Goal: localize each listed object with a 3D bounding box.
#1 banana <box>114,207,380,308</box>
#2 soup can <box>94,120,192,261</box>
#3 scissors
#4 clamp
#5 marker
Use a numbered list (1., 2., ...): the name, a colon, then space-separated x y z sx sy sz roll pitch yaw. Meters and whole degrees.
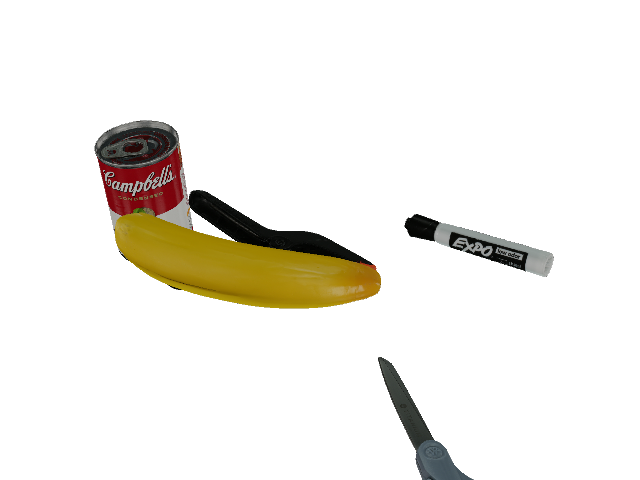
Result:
1. banana: -0.061 0.010 0.673 0.198 0.037 0.069 17 35 27
2. soup can: -0.145 -0.039 0.886 0.068 0.102 0.068 -3 37 2
3. scissors: 0.086 0.135 0.626 0.096 0.016 0.201 4 33 -2
4. clamp: -0.050 0.021 1.064 0.210 0.036 0.164 17 32 1
5. marker: 0.120 0.002 0.826 0.121 0.020 0.020 18 9 28
